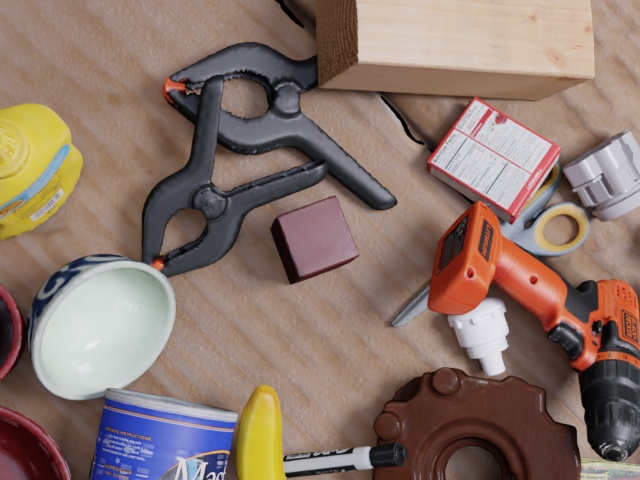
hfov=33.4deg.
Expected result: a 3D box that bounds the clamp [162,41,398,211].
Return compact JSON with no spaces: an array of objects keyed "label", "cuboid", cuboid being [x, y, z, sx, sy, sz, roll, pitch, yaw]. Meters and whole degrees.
[{"label":"clamp","cuboid":[-0.023,-0.124,0.889,0.210,0.036,0.164,12,80,-10]}]

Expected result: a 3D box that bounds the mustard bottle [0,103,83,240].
[{"label":"mustard bottle","cuboid":[-0.222,-0.052,0.774,0.096,0.192,0.058,-44,91,-10]}]

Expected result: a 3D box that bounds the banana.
[{"label":"banana","cuboid":[-0.027,0.206,0.833,0.070,0.037,0.198,-21,101,19]}]

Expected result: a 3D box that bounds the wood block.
[{"label":"wood block","cuboid":[0.108,-0.170,0.864,0.205,0.091,0.090,0,84,-19]}]

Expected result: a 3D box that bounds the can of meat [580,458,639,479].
[{"label":"can of meat","cuboid":[0.236,0.224,0.875,0.102,0.057,0.084,8,80,-7]}]

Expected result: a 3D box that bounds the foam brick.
[{"label":"foam brick","cuboid":[-0.006,0.001,0.856,0.051,0.078,0.053,-20,87,-8]}]

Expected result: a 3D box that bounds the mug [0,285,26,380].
[{"label":"mug","cuboid":[-0.280,0.073,0.808,0.117,0.081,0.093,-6,84,-9]}]

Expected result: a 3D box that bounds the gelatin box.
[{"label":"gelatin box","cuboid":[0.145,-0.067,0.900,0.089,0.030,0.073,33,80,15]}]

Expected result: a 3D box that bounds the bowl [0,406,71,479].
[{"label":"bowl","cuboid":[-0.265,0.202,0.808,0.162,0.055,0.162,1,83,-8]}]

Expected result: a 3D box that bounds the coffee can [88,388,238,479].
[{"label":"coffee can","cuboid":[-0.125,0.190,0.805,0.102,0.103,0.140,12,82,-7]}]

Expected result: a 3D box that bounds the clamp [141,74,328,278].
[{"label":"clamp","cuboid":[-0.077,-0.032,0.854,0.120,0.039,0.171,31,101,-7]}]

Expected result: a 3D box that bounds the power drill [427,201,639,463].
[{"label":"power drill","cuboid":[0.174,0.066,0.831,0.187,0.057,0.184,33,36,-12]}]

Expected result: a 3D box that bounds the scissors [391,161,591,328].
[{"label":"scissors","cuboid":[0.155,0.019,0.907,0.096,0.016,0.201,36,80,-2]}]

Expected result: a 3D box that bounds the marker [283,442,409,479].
[{"label":"marker","cuboid":[0.013,0.173,0.834,0.121,0.020,0.020,-12,84,28]}]
